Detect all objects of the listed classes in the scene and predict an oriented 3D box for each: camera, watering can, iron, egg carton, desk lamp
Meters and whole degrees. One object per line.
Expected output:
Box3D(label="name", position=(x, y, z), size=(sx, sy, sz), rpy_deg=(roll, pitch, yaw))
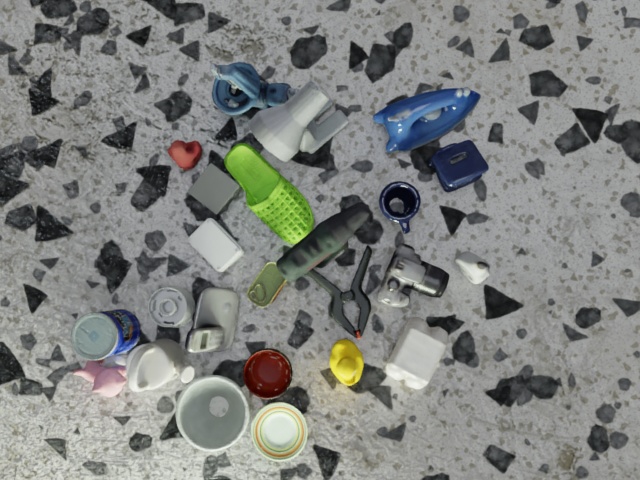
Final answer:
Box3D(label="camera", position=(0.212, 0.094, 1.285), size=(0.136, 0.101, 0.143), rpy_deg=(22, 87, 4))
Box3D(label="watering can", position=(-0.364, 0.274, 1.255), size=(0.173, 0.194, 0.101), rpy_deg=(-12, 85, 2))
Box3D(label="iron", position=(0.255, -0.297, 1.289), size=(0.258, 0.141, 0.118), rpy_deg=(-23, 85, 1))
Box3D(label="egg carton", position=(0.220, 0.255, 1.289), size=(0.107, 0.069, 0.150), rpy_deg=(25, 88, 4))
Box3D(label="desk lamp", position=(-0.046, -0.263, 1.266), size=(0.203, 0.213, 0.118), rpy_deg=(-41, 85, 0))

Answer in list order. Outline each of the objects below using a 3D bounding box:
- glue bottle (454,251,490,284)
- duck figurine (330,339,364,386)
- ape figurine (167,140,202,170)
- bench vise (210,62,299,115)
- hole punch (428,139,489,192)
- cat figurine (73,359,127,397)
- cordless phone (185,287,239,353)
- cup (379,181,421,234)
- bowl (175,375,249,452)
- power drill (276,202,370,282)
Box3D(label="glue bottle", position=(0.338, 0.059, 1.245), size=(0.037, 0.173, 0.078), rpy_deg=(-38, 85, 0))
Box3D(label="duck figurine", position=(0.059, 0.278, 1.287), size=(0.077, 0.086, 0.104), rpy_deg=(-11, 85, 2))
Box3D(label="ape figurine", position=(-0.320, -0.207, 1.337), size=(0.077, 0.092, 0.076), rpy_deg=(8, 86, 4))
Box3D(label="bench vise", position=(-0.154, -0.352, 1.274), size=(0.207, 0.220, 0.121), rpy_deg=(-12, 85, 2))
Box3D(label="hole punch", position=(0.313, -0.172, 1.303), size=(0.108, 0.091, 0.101), rpy_deg=(-25, 85, 1))
Box3D(label="cat figurine", position=(-0.494, 0.315, 1.297), size=(0.127, 0.118, 0.067), rpy_deg=(19, 87, 4))
Box3D(label="cordless phone", position=(-0.244, 0.178, 1.260), size=(0.094, 0.185, 0.148), rpy_deg=(6, 86, 4))
Box3D(label="cup", position=(0.182, -0.069, 1.301), size=(0.091, 0.095, 0.118), rpy_deg=(-14, 85, 2))
Box3D(label="bowl", position=(-0.237, 0.385, 1.301), size=(0.167, 0.075, 0.167), rpy_deg=(0, 86, 3))
Box3D(label="power drill", position=(0.011, 0.004, 1.247), size=(0.229, 0.208, 0.075), rpy_deg=(-38, 85, 0))
